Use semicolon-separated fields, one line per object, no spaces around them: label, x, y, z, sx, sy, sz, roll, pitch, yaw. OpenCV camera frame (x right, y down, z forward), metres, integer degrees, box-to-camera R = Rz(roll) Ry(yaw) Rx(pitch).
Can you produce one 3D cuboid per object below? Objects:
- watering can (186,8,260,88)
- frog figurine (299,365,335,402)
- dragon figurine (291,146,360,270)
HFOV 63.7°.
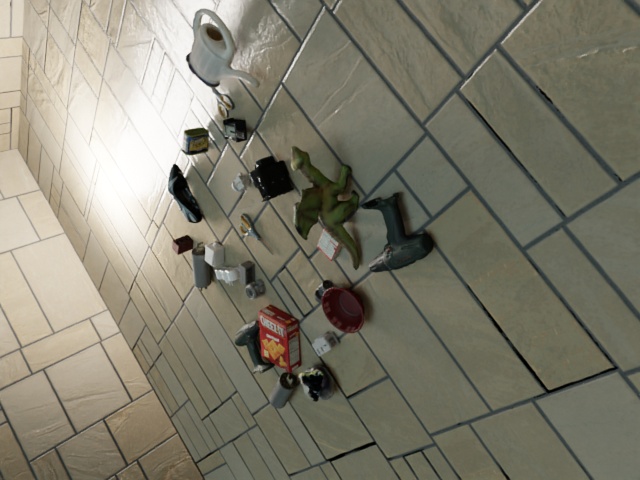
watering can;-0.329;-0.580;1.677;0.350;0.105;0.220;58;140;9
frog figurine;-0.005;0.531;1.889;0.138;0.124;0.157;32;167;22
dragon figurine;0.004;-0.074;1.461;0.121;0.245;0.408;-8;101;44
